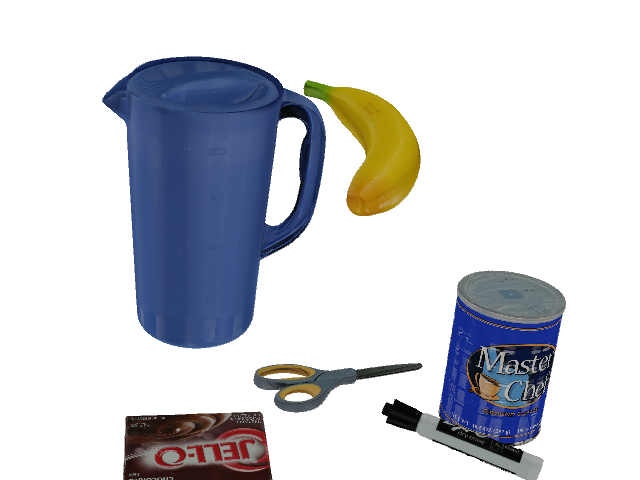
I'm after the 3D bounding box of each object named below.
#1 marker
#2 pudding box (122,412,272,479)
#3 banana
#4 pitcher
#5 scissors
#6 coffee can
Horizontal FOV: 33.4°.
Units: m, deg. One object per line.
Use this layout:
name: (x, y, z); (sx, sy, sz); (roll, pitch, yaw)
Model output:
marker: (0.102, 0.145, 0.780); (0.121, 0.020, 0.020); (21, 4, 11)
pudding box: (-0.096, 0.174, 0.826); (0.113, 0.039, 0.090); (-2, 25, -8)
banana: (0.036, -0.064, 0.746); (0.069, 0.037, 0.198); (-5, 29, -8)
pitcher: (-0.096, -0.030, 0.940); (0.149, 0.243, 0.144); (25, 34, 32)
scissors: (0.026, 0.163, 1.205); (0.201, 0.016, 0.096); (1, 24, -8)
coffee can: (0.175, 0.113, 1.038); (0.103, 0.140, 0.103); (5, 22, -2)
